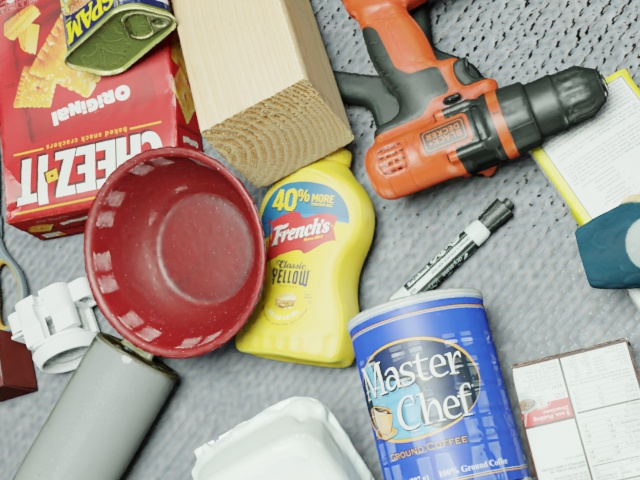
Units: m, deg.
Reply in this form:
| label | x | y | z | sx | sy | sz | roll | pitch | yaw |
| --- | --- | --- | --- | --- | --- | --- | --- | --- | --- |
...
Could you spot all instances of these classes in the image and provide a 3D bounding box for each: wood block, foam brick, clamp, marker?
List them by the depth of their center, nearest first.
| label | x | y | z | sx | sy | sz | roll | pitch | yaw |
| --- | --- | --- | --- | --- | --- | --- | --- | --- | --- |
| marker | 0.104 | 0.012 | 0.829 | 0.121 | 0.020 | 0.020 | -44 | 69 | 4 |
| wood block | -0.053 | -0.158 | 0.850 | 0.091 | 0.090 | 0.206 | -26 | 54 | 15 |
| clamp | 0.076 | -0.136 | 0.863 | 0.210 | 0.036 | 0.164 | 42 | 93 | 25 |
| foam brick | -0.291 | 0.112 | 0.912 | 0.078 | 0.053 | 0.051 | -17 | 72 | 12 |

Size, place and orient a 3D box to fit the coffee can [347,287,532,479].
| label | x | y | z | sx | sy | sz | roll | pitch | yaw |
| --- | --- | --- | --- | --- | --- | --- | --- | --- | --- |
| coffee can | 0.084 | 0.116 | 0.766 | 0.103 | 0.102 | 0.140 | -17 | 73 | 13 |

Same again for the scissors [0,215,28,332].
| label | x | y | z | sx | sy | sz | roll | pitch | yaw |
| --- | --- | --- | --- | --- | --- | --- | --- | --- | --- |
| scissors | -0.312 | -0.001 | 0.965 | 0.096 | 0.016 | 0.202 | -26 | 67 | 14 |

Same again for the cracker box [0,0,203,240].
| label | x | y | z | sx | sy | sz | roll | pitch | yaw |
| --- | --- | --- | --- | --- | --- | --- | --- | --- | --- |
| cracker box | -0.193 | -0.122 | 0.925 | 0.164 | 0.072 | 0.214 | -11 | 75 | 14 |

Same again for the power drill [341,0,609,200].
| label | x | y | z | sx | sy | sz | roll | pitch | yaw |
| --- | --- | --- | --- | --- | --- | --- | --- | --- | --- |
| power drill | 0.102 | -0.140 | 0.801 | 0.184 | 0.057 | 0.188 | -21 | 69 | 14 |

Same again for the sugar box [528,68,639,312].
| label | x | y | z | sx | sy | sz | roll | pitch | yaw |
| --- | --- | --- | --- | --- | --- | --- | --- | --- | --- |
| sugar box | 0.234 | -0.030 | 0.785 | 0.093 | 0.048 | 0.176 | -33 | 74 | 8 |

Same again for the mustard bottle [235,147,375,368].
| label | x | y | z | sx | sy | sz | roll | pitch | yaw |
| --- | --- | --- | --- | --- | --- | --- | --- | --- | --- |
| mustard bottle | -0.006 | 0.001 | 0.844 | 0.096 | 0.058 | 0.191 | 3 | 77 | 31 |

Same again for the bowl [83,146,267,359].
| label | x | y | z | sx | sy | sz | roll | pitch | yaw |
| --- | --- | --- | --- | --- | --- | --- | --- | --- | --- |
| bowl | -0.102 | 0.008 | 0.830 | 0.162 | 0.055 | 0.162 | 2 | 94 | 24 |

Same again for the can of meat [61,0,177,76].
| label | x | y | z | sx | sy | sz | roll | pitch | yaw |
| --- | --- | --- | --- | --- | --- | --- | --- | --- | --- |
| can of meat | -0.165 | -0.193 | 0.850 | 0.102 | 0.057 | 0.084 | -27 | 66 | 42 |

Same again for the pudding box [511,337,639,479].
| label | x | y | z | sx | sy | sz | roll | pitch | yaw |
| --- | --- | --- | --- | --- | --- | --- | --- | --- | --- |
| pudding box | 0.192 | 0.135 | 0.762 | 0.090 | 0.039 | 0.113 | -16 | 75 | 13 |
